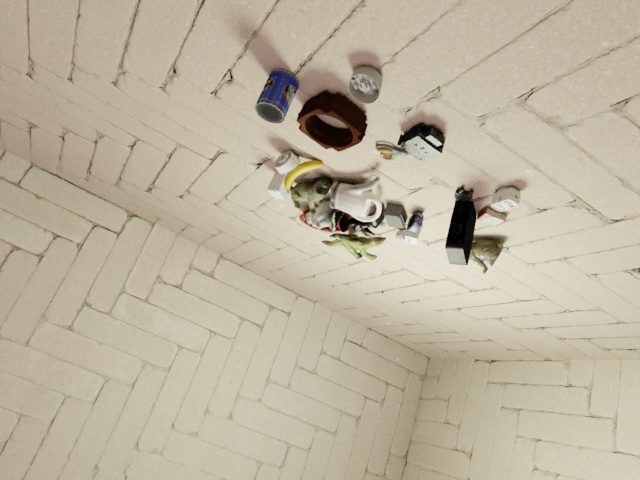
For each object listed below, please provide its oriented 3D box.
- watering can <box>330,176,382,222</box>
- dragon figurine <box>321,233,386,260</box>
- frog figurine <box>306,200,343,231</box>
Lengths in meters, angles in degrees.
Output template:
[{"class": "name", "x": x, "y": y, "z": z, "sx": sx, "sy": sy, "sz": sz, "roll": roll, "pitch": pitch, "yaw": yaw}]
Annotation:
[{"class": "watering can", "x": 0.148, "y": -0.182, "z": 2.102, "sx": 0.225, "sy": 0.106, "sz": 0.340, "roll": 17, "pitch": -27, "yaw": 12}, {"class": "dragon figurine", "x": 0.135, "y": 0.001, "z": 2.465, "sx": 0.410, "sy": 0.124, "sz": 0.240, "roll": 4, "pitch": -17, "yaw": 30}, {"class": "frog figurine", "x": 0.007, "y": -0.117, "z": 2.329, "sx": 0.160, "sy": 0.138, "sz": 0.121, "roll": 13, "pitch": -9, "yaw": 23}]
